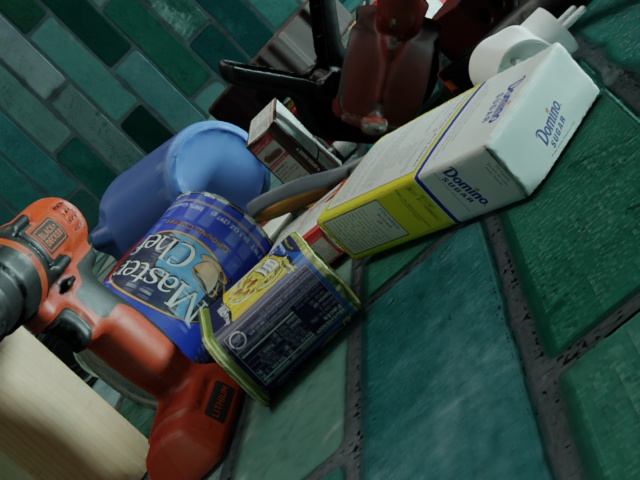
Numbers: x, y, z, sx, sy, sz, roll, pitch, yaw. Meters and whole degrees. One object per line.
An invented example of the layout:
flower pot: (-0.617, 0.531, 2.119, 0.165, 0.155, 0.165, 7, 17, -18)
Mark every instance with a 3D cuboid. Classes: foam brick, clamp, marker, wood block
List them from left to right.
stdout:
wood block: (-0.223, 0.118, 0.714, 0.090, 0.206, 0.090, -35, 15, 37)
marker: (-0.014, -0.055, 1.027, 0.121, 0.020, 0.020, -43, 12, 12)
clamp: (0.006, -0.148, 0.909, 0.120, 0.171, 0.039, -49, 41, 9)
foam brick: (0.135, -0.191, 0.900, 0.078, 0.053, 0.051, -53, 14, -30)
clamp: (0.171, -0.176, 0.770, 0.210, 0.036, 0.164, -38, 4, 42)

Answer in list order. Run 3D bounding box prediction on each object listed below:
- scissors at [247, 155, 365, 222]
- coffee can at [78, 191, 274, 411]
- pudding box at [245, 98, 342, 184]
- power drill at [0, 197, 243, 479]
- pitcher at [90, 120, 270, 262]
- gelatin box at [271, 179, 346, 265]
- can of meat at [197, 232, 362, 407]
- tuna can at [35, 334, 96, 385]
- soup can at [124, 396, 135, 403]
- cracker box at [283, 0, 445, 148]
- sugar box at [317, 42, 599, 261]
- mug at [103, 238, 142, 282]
scissors: (0.039, -0.054, 0.837, 0.202, 0.016, 0.096, -21, -12, 16)
coffee can: (-0.110, 0.046, 0.820, 0.140, 0.102, 0.103, -53, 14, -32)
pudding box: (-0.021, -0.075, 0.946, 0.039, 0.090, 0.113, -45, 13, 10)
power drill: (-0.134, 0.066, 0.636, 0.057, 0.187, 0.184, -40, 12, 19)
pitcher: (-0.132, -0.045, 1.110, 0.243, 0.145, 0.149, -24, 41, 64)
gelatin box: (-0.005, 0.001, 0.791, 0.073, 0.030, 0.089, -39, 11, 28)
can of meat: (-0.025, 0.044, 0.658, 0.084, 0.057, 0.102, -43, 13, 0)
tuna can: (-0.275, 0.122, 1.152, 0.086, 0.086, 0.034, -50, 15, -20)
soup can: (-0.143, 0.079, 0.903, 0.102, 0.068, 0.069, -51, 13, -22)
cracker box: (0.043, -0.174, 1.104, 0.164, 0.072, 0.213, -36, 16, 41)
sugar box: (0.078, -0.047, 0.645, 0.093, 0.048, 0.177, -52, 18, -28)
mug: (-0.159, 0.047, 1.025, 0.117, 0.081, 0.093, -32, 18, 46)
